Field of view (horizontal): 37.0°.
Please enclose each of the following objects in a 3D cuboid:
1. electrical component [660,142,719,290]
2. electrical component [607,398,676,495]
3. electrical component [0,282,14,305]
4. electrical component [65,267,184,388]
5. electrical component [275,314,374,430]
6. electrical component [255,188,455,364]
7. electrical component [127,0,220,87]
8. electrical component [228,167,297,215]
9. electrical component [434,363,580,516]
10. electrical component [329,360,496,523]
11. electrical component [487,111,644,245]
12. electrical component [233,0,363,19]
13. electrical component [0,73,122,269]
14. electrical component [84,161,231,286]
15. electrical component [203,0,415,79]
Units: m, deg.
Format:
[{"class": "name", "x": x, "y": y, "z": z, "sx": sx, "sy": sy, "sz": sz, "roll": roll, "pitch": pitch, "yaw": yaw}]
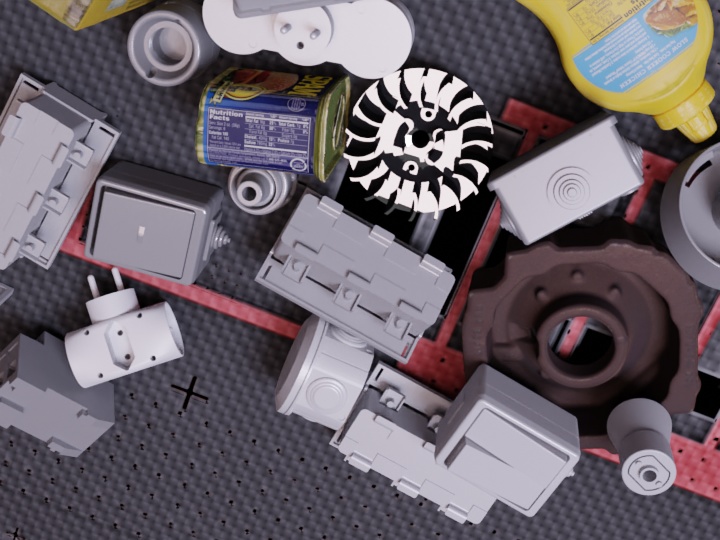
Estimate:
[{"class": "electrical component", "x": 0.248, "y": -0.037, "z": 0.704, "sx": 0.099, "sy": 0.064, "sz": 0.099, "roll": 0, "pitch": 82, "yaw": 1}, {"class": "electrical component", "x": 0.191, "y": 0.120, "z": 0.722, "sx": 0.044, "sy": 0.065, "sz": 0.044, "roll": 3, "pitch": 112, "yaw": 7}, {"class": "electrical component", "x": -0.311, "y": 0.017, "z": 0.811, "sx": 0.081, "sy": 0.042, "sz": 0.063, "roll": 26, "pitch": 112, "yaw": -3}, {"class": "electrical component", "x": -0.180, "y": 0.038, "z": 0.800, "sx": 0.077, "sy": 0.043, "sz": 0.079, "roll": -18, "pitch": 88, "yaw": -1}, {"class": "electrical component", "x": -0.026, "y": 0.073, "z": 0.780, "sx": 0.051, "sy": 0.080, "sz": 0.080, "roll": 24, "pitch": 111, "yaw": -8}, {"class": "electrical component", "x": 0.000, "y": 0.000, "z": 0.752, "sx": 0.121, "sy": 0.063, "sz": 0.078, "roll": 29, "pitch": 69, "yaw": -5}, {"class": "electrical component", "x": -0.126, "y": -0.152, "z": 0.726, "sx": 0.055, "sy": 0.047, "sz": 0.055, "roll": 2, "pitch": 110, "yaw": 6}, {"class": "electrical component", "x": -0.071, "y": -0.059, "z": 0.745, "sx": 0.048, "sy": 0.062, "sz": 0.048, "roll": 2, "pitch": 106, "yaw": 5}, {"class": "electrical component", "x": 0.106, "y": 0.121, "z": 0.736, "sx": 0.096, "sy": 0.061, "sz": 0.061, "roll": 30, "pitch": 113, "yaw": -5}, {"class": "electrical component", "x": 0.047, "y": 0.133, "z": 0.801, "sx": 0.121, "sy": 0.063, "sz": 0.078, "roll": 29, "pitch": 110, "yaw": -4}, {"class": "electrical component", "x": 0.134, "y": -0.061, "z": 0.704, "sx": 0.100, "sy": 0.099, "sz": 0.048, "roll": -28, "pitch": 95, "yaw": 13}, {"class": "electrical component", "x": -0.041, "y": -0.211, "z": 0.667, "sx": 0.100, "sy": 0.099, "sz": 0.048, "roll": -8, "pitch": 152, "yaw": 4}, {"class": "electrical component", "x": -0.235, "y": -0.065, "z": 0.761, "sx": 0.079, "sy": 0.063, "sz": 0.121, "roll": 31, "pitch": 110, "yaw": -5}, {"class": "electrical component", "x": -0.141, "y": -0.031, "z": 0.764, "sx": 0.096, "sy": 0.061, "sz": 0.061, "roll": 16, "pitch": 111, "yaw": 1}, {"class": "electrical component", "x": -0.035, "y": -0.159, "z": 0.700, "sx": 0.138, "sy": 0.073, "sz": 0.052, "roll": 11, "pitch": 110, "yaw": 2}]
